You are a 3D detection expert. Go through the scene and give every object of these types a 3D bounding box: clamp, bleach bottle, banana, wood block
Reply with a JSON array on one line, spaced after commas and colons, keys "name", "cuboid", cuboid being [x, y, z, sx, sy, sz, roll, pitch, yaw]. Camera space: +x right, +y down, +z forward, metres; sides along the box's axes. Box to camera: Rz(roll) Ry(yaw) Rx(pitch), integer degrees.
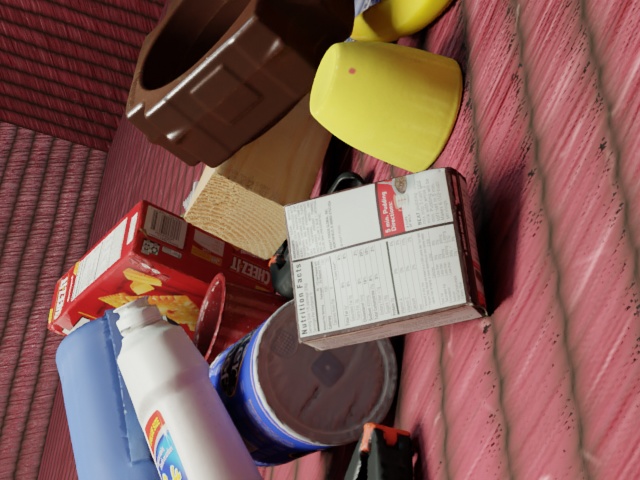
[{"name": "clamp", "cuboid": [-0.006, 0.001, 0.947, 0.120, 0.039, 0.172, -64, 15, -8]}, {"name": "clamp", "cuboid": [0.026, 0.216, 0.635, 0.165, 0.036, 0.210, 165, 120, -71]}, {"name": "bleach bottle", "cuboid": [-0.081, 0.159, 0.747, 0.251, 0.068, 0.103, 65, 154, 3]}, {"name": "banana", "cuboid": [0.078, -0.207, 0.824, 0.037, 0.070, 0.198, -38, -13, -32]}, {"name": "wood block", "cuboid": [-0.042, -0.098, 0.999, 0.091, 0.090, 0.206, -50, 17, 54]}]

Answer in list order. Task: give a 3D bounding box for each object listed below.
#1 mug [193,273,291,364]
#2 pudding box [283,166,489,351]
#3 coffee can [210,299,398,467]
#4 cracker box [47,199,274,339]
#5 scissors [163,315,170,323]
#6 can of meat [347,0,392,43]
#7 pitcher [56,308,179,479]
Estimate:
[{"name": "mug", "cuboid": [-0.070, 0.087, 0.992, 0.117, 0.081, 0.093, 153, 131, -68]}, {"name": "pudding box", "cuboid": [0.038, 0.012, 0.643, 0.114, 0.039, 0.090, -14, 72, 22]}, {"name": "coffee can", "cuboid": [-0.019, 0.105, 0.770, 0.140, 0.102, 0.103, 140, 143, -63]}, {"name": "cracker box", "cuboid": [-0.171, 0.059, 1.137, 0.214, 0.164, 0.072, -36, 38, 45]}, {"name": "scissors", "cuboid": [-0.108, 0.171, 0.988, 0.096, 0.016, 0.202, 106, 143, -73]}, {"name": "can of meat", "cuboid": [0.045, -0.217, 0.955, 0.102, 0.057, 0.084, -102, 30, -58]}, {"name": "pitcher", "cuboid": [-0.172, 0.191, 1.006, 0.145, 0.149, 0.243, -37, 49, 22]}]
